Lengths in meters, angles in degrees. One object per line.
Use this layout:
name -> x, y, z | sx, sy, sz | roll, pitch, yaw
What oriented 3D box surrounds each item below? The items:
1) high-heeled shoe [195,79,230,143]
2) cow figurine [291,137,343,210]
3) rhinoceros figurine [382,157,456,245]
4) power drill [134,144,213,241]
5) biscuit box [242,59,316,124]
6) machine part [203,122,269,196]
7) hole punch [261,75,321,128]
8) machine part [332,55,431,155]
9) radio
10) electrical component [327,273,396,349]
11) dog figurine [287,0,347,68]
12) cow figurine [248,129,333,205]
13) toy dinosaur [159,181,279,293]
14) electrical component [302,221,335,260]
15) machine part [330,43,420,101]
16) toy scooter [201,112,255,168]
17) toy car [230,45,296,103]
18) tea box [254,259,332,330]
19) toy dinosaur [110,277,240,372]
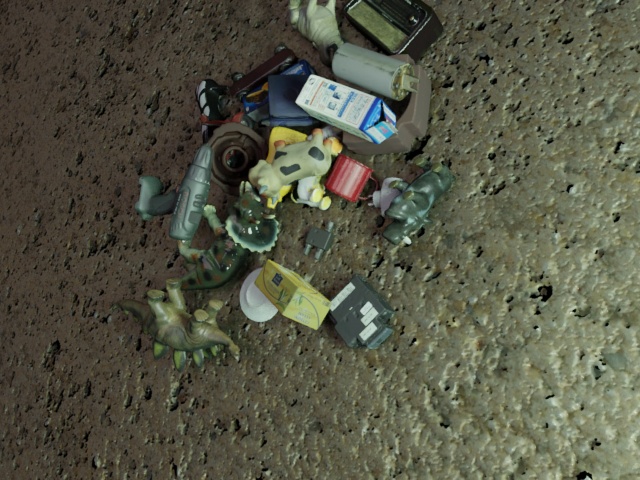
high-heeled shoe -> -0.317, -0.329, 1.479 | 0.145, 0.086, 0.248 | 4, 76, 39
cow figurine -> -0.007, -0.160, 1.246 | 0.098, 0.068, 0.167 | 13, 82, 39
rhinoceros figurine -> 0.191, -0.076, 1.080 | 0.190, 0.112, 0.073 | -50, 40, -5
power drill -> -0.346, -0.117, 1.291 | 0.208, 0.086, 0.232 | 6, 85, 31
biscuit box -> -0.100, -0.376, 1.368 | 0.203, 0.059, 0.063 | -24, 65, 23
machine part -> -0.209, -0.200, 1.327 | 0.179, 0.179, 0.056 | -56, 14, 5
hole punch -> -0.070, -0.331, 1.281 | 0.142, 0.092, 0.116 | -1, 47, -8
machine part -> 0.137, -0.294, 1.186 | 0.202, 0.087, 0.201 | 0, 76, 33
radio -> 0.166, -0.507, 1.238 | 0.131, 0.073, 0.230 | -45, 58, 12
electrical component -> 0.084, 0.155, 1.100 | 0.115, 0.058, 0.134 | -46, 58, 14
dog figurine -> -0.010, -0.509, 1.341 | 0.172, 0.121, 0.190 | -7, 89, 64
cow figurine -> -0.068, -0.156, 1.184 | 0.195, 0.085, 0.127 | -12, 61, 20
toy dinosaur -> -0.243, 0.036, 1.305 | 0.192, 0.131, 0.404 | 45, 107, 33
electrical component -> -0.003, -0.004, 1.221 | 0.063, 0.021, 0.094 | 22, 88, 34
machine part -> 0.109, -0.352, 1.123 | 0.243, 0.079, 0.079 | 31, 93, 34
toy scooter -> -0.257, -0.252, 1.378 | 0.135, 0.075, 0.183 | 23, 102, -5
toy car -> -0.150, -0.433, 1.419 | 0.202, 0.053, 0.089 | -30, 58, 16
tea box -> -0.061, 0.113, 1.144 | 0.068, 0.098, 0.170 | -59, 31, 3
toy dinosaur -> -0.360, 0.199, 1.286 | 0.472, 0.105, 0.198 | 20, 116, 33
